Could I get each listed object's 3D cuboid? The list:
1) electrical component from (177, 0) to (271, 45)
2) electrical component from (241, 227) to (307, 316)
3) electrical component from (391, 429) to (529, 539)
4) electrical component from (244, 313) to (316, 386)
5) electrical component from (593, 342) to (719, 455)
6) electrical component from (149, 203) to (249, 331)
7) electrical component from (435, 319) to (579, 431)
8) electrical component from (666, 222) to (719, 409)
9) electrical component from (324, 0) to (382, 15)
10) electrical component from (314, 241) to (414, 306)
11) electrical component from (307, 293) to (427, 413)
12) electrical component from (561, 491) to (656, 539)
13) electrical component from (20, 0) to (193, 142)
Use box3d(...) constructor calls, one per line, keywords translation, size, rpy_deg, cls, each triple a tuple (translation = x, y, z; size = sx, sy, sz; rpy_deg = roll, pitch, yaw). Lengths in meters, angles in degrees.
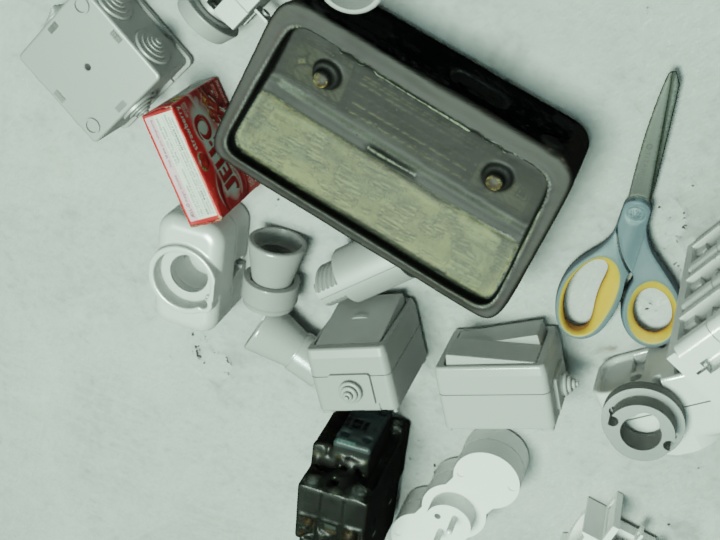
box3d(translation=(-0.091, -0.187, 0.732), size=(0.055, 0.048, 0.066), rpy_deg=(-41, 97, 24), cls="electrical component")
box3d(translation=(-0.066, 0.001, 0.818), size=(0.045, 0.045, 0.055), rpy_deg=(18, 121, 12), cls="electrical component")
box3d(translation=(0.073, 0.188, 0.842), size=(0.052, 0.073, 0.138), rpy_deg=(39, 122, -1), cls="electrical component")
box3d(translation=(-0.052, 0.061, 0.846), size=(0.065, 0.044, 0.044), rpy_deg=(35, 123, -4), cls="electrical component")
box3d(translation=(0.219, 0.088, 0.747), size=(0.095, 0.053, 0.059), rpy_deg=(-19, 107, 28), cls="electrical component")
box3d(translation=(-0.124, -0.004, 0.828), size=(0.054, 0.059, 0.095), rpy_deg=(16, 120, 13), cls="electrical component")
box3d(translation=(0.109, 0.075, 0.778), size=(0.096, 0.061, 0.061), rpy_deg=(-3, 114, 22), cls="electrical component")
box3d(translation=(0.246, 0.029, 0.649), size=(0.089, 0.150, 0.062), rpy_deg=(43, 123, -4), cls="electrical component")
box3d(translation=(0.000, -0.197, 0.679), size=(0.044, 0.065, 0.044), rpy_deg=(8, 135, 8), cls="electrical component")
box3d(translation=(0.000, 0.000, 0.793), size=(0.081, 0.043, 0.043), rpy_deg=(-24, 105, 29), cls="electrical component")
box3d(translation=(0.004, 0.062, 0.791), size=(0.062, 0.096, 0.061), rpy_deg=(-4, 114, 22), cls="electrical component")
box3d(translation=(0.192, 0.218, 0.831), size=(0.064, 0.042, 0.081), rpy_deg=(28, 123, 4), cls="electrical component")
box3d(translation=(-0.186, -0.154, 0.783), size=(0.100, 0.048, 0.099), rpy_deg=(-36, 99, 32), cls="electrical component")
